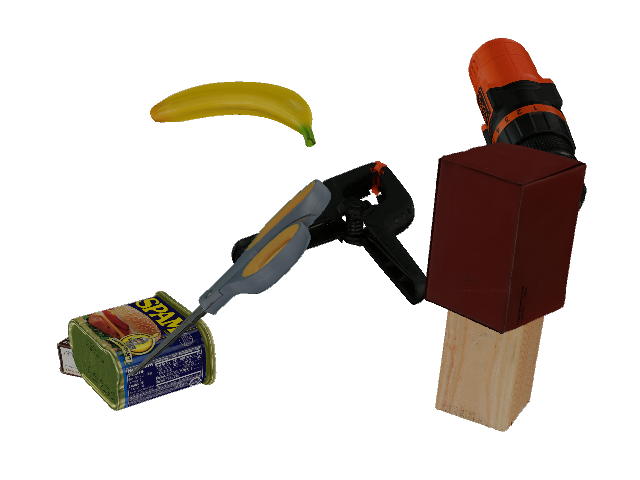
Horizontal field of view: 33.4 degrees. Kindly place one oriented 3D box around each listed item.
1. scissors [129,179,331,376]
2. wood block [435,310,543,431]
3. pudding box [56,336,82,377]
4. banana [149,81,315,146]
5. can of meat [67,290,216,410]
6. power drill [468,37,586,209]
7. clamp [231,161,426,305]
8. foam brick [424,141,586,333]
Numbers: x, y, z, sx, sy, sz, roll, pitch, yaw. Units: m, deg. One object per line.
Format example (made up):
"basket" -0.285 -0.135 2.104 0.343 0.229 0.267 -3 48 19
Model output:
"scissors" -0.065 0.040 0.698 0.016 0.202 0.096 41 12 -14
"wood block" 0.198 0.097 1.209 0.090 0.206 0.090 16 24 25
"pudding box" -0.196 0.112 1.090 0.114 0.039 0.089 6 20 23
"banana" -0.090 -0.148 1.178 0.198 0.037 0.069 9 44 18
"can of meat" -0.146 0.088 0.862 0.083 0.057 0.102 -15 27 -32
"power drill" 0.145 -0.028 0.781 0.057 0.188 0.184 -3 42 -3
"clamp" 0.038 -0.012 0.936 0.165 0.036 0.209 15 32 17
"foam brick" 0.089 -0.003 0.520 0.052 0.078 0.051 -16 30 -41
